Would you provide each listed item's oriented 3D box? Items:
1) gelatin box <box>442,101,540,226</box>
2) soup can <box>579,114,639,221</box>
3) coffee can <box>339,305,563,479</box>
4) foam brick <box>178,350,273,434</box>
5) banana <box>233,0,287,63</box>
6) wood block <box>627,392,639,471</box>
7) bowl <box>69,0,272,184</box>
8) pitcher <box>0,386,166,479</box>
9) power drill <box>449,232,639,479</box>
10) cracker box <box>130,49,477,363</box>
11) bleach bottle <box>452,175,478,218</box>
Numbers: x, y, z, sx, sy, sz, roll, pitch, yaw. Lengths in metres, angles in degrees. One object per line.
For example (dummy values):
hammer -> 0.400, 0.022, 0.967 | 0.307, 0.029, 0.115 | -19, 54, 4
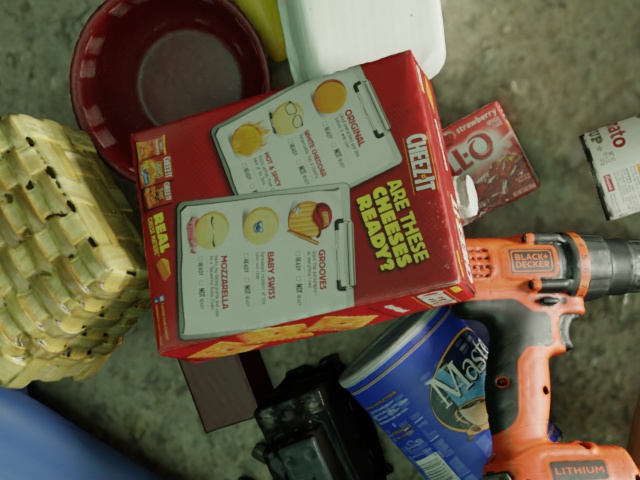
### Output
gelatin box -> 0.111, -0.053, 0.809 | 0.089, 0.030, 0.073 | -27, 93, 15
soup can -> 0.244, -0.060, 0.760 | 0.102, 0.068, 0.068 | -18, 95, 15
coffee can -> 0.098, 0.125, 0.805 | 0.103, 0.102, 0.140 | -42, 90, 15
foam brick -> -0.077, 0.107, 0.864 | 0.051, 0.053, 0.078 | -19, 95, 14
banana -> -0.042, -0.237, 0.806 | 0.070, 0.037, 0.198 | 11, 102, 10
wood block -> 0.275, 0.170, 0.782 | 0.091, 0.090, 0.206 | 10, 101, 9
bowl -> -0.109, -0.120, 0.831 | 0.162, 0.055, 0.162 | 2, 100, 12
pitcher -> -0.213, 0.227, 0.872 | 0.243, 0.145, 0.149 | 28, 105, 3
power drill -> 0.172, 0.085, 0.753 | 0.184, 0.057, 0.187 | -1, 72, -14
cracker box -> -0.015, -0.017, 0.736 | 0.214, 0.072, 0.164 | -14, 74, 16
bleach bottle -> -0.005, 0.001, 0.800 | 0.251, 0.068, 0.102 | -12, 71, 21
